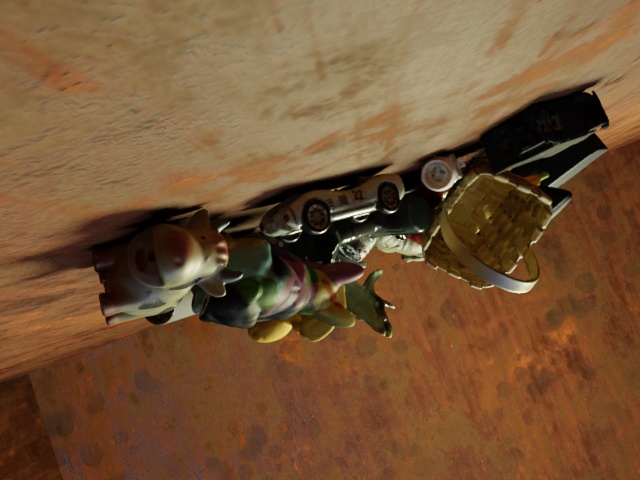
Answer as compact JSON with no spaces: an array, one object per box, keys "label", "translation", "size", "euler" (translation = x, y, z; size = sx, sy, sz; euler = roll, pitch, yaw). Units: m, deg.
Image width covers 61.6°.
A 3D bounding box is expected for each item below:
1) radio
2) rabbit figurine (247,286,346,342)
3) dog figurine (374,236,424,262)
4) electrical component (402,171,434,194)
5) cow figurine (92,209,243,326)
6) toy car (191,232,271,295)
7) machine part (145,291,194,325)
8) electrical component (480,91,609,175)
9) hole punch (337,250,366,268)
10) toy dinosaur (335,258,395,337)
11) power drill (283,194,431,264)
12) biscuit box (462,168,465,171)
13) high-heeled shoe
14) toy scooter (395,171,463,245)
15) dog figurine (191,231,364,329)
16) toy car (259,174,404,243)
[{"label":"radio","translation":[0.421,-0.125,1.024],"size":[0.131,0.073,0.229],"euler":[-18,161,-47]},{"label":"rabbit figurine","translation":[-0.049,0.113,0.927],"size":[0.173,0.122,0.162],"euler":[-33,-177,20]},{"label":"dog figurine","translation":[0.176,-0.006,1.123],"size":[0.173,0.121,0.190],"euler":[6,-176,15]},{"label":"electrical component","translation":[0.149,-0.091,0.854],"size":[0.094,0.021,0.063],"euler":[-20,176,-3]},{"label":"cow figurine","translation":[-0.157,0.032,0.536],"size":[0.127,0.085,0.195],"euler":[-12,170,-24]},{"label":"toy car","translation":[-0.114,0.037,0.788],"size":[0.161,0.109,0.103],"euler":[0,139,-45]},{"label":"machine part","translation":[-0.277,0.118,1.071],"size":[0.079,0.079,0.243],"euler":[-22,174,17]},{"label":"electrical component","translation":[0.283,-0.135,0.704],"size":[0.115,0.058,0.134],"euler":[-17,174,-21]},{"label":"hole punch","translation":[0.033,0.027,1.205],"size":[0.116,0.092,0.142],"euler":[-17,-166,-23]},{"label":"toy dinosaur","translation":[-0.029,0.092,1.125],"size":[0.405,0.131,0.192],"euler":[10,172,28]},{"label":"power drill","translation":[0.042,-0.017,0.845],"size":[0.207,0.086,0.232],"euler":[-10,-177,-40]},{"label":"biscuit box","translation":[0.247,-0.093,1.034],"size":[0.203,0.059,0.063],"euler":[-25,173,38]},{"label":"high-heeled shoe","translation":[0.361,-0.021,0.931],"size":[0.145,0.086,0.249],"euler":[15,160,-27]},{"label":"toy scooter","translation":[0.175,-0.051,0.951],"size":[0.135,0.075,0.183],"euler":[-15,145,-19]},{"label":"dog figurine","translation":[-0.039,0.058,0.672],"size":[0.219,0.108,0.192],"euler":[10,176,-20]},{"label":"toy car","translation":[0.019,-0.041,0.650],"size":[0.202,0.056,0.073],"euler":[-16,180,-37]}]
